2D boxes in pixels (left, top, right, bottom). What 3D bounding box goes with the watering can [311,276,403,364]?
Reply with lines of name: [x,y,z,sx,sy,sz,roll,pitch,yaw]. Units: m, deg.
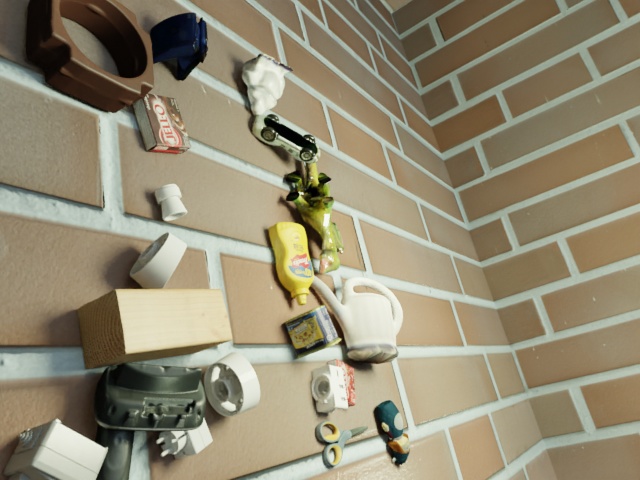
watering can: [0.091,0.196,1.297,0.346,0.102,0.229,15,57,-37]

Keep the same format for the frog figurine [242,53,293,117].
frog figurine: [-0.156,-0.405,1.383,0.137,0.123,0.159,17,89,-65]

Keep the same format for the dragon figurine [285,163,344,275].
dragon figurine: [0.004,-0.070,1.388,0.420,0.122,0.238,-91,163,-53]
